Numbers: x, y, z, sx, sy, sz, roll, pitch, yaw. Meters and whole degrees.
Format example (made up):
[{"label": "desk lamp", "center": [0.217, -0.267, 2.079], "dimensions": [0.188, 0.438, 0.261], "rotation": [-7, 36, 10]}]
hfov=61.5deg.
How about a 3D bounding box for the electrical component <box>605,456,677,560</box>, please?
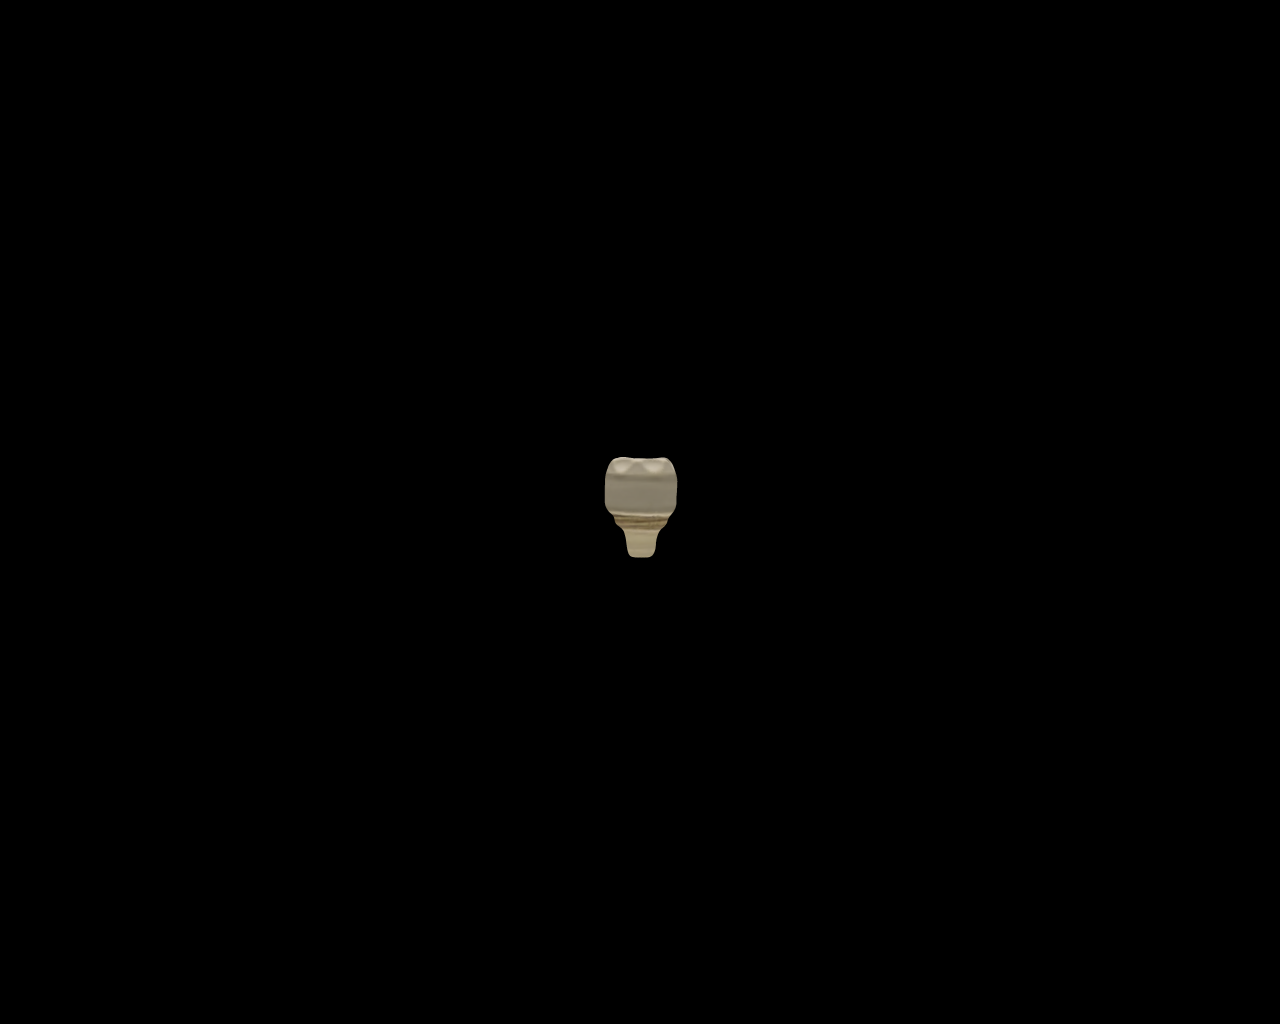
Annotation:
[{"label": "electrical component", "center": [0.001, -0.003, 0.650], "dimensions": [0.043, 0.062, 0.043], "rotation": [0, 4, 0]}]
